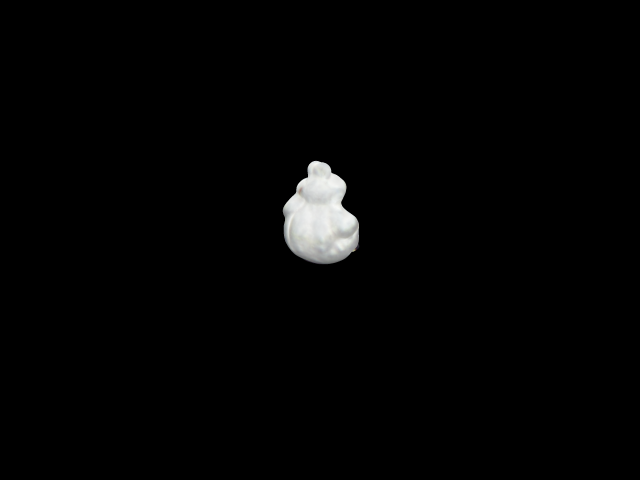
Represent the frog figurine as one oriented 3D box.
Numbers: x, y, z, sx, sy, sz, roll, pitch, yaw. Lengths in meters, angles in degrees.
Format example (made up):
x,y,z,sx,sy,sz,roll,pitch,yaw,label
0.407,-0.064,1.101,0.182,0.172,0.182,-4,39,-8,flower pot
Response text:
x,y,z,sx,sy,sz,roll,pitch,yaw,label
0.003,-0.043,0.850,0.139,0.155,0.124,31,50,30,frog figurine
